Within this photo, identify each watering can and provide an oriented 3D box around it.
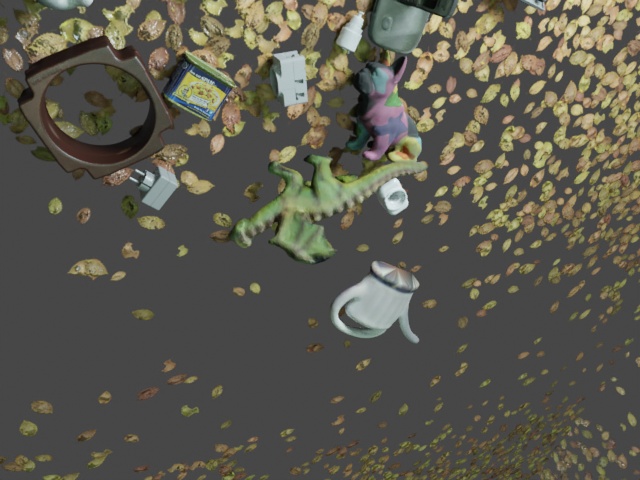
[{"bbox_3d":[0.185,0.176,1.378,0.345,0.106,0.221,18,112,-34],"label":"watering can"}]

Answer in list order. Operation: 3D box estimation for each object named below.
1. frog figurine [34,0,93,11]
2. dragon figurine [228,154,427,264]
[{"bbox_3d":[-0.346,-0.401,0.728,0.159,0.124,0.136,-9,106,-6],"label":"frog figurine"},{"bbox_3d":[0.003,-0.051,1.013,0.409,0.248,0.119,-5,143,18],"label":"dragon figurine"}]
